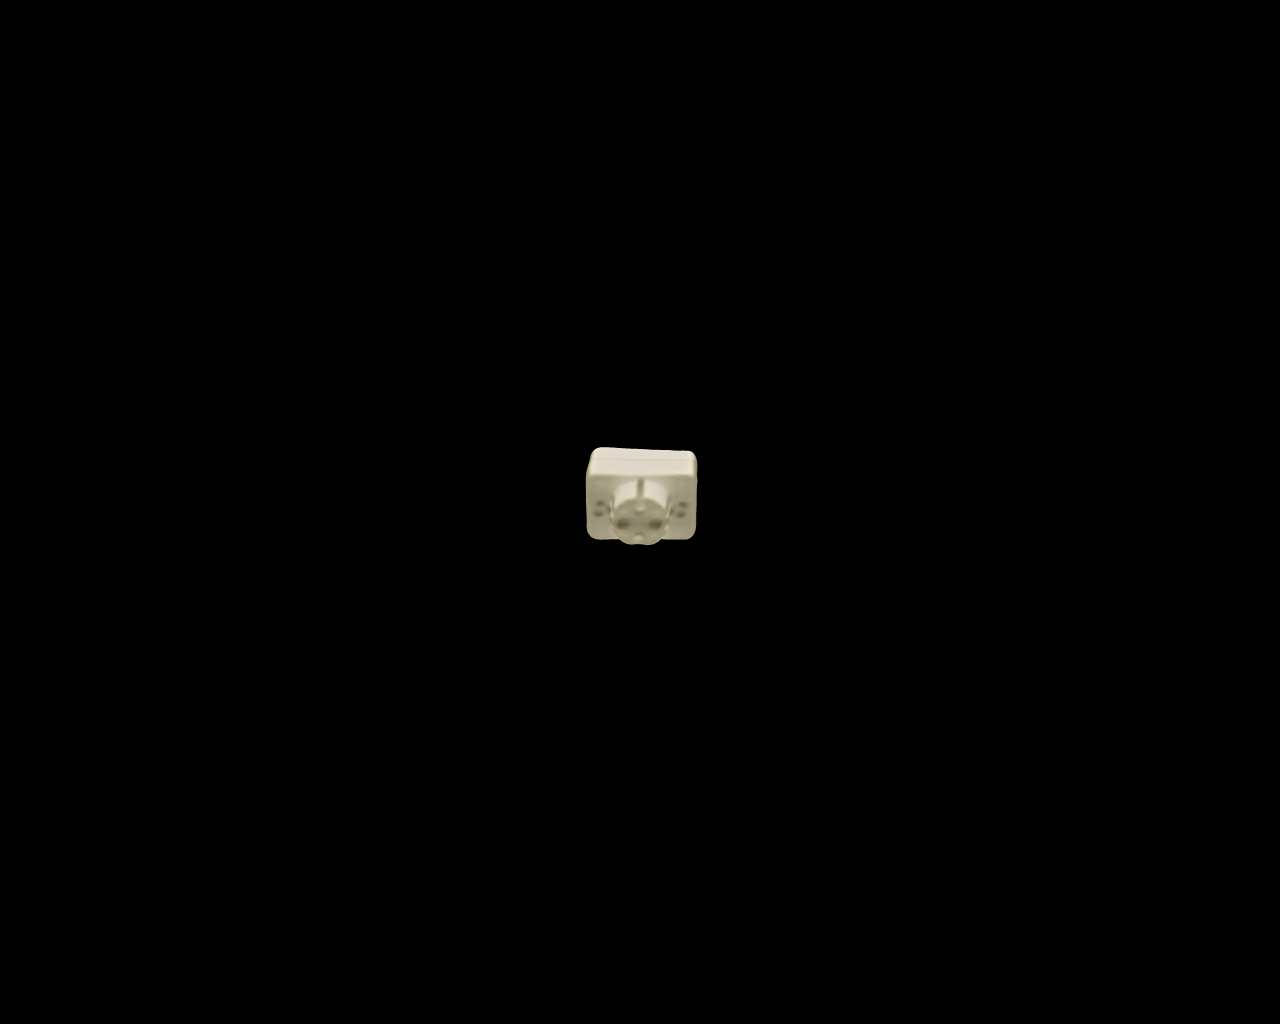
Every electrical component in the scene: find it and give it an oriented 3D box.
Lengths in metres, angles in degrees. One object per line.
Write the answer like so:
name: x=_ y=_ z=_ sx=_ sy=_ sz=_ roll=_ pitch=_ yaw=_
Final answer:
electrical component: x=0.001 y=-0.003 z=0.650 sx=0.066 sy=0.047 sz=0.077 roll=1 pitch=28 yaw=2
